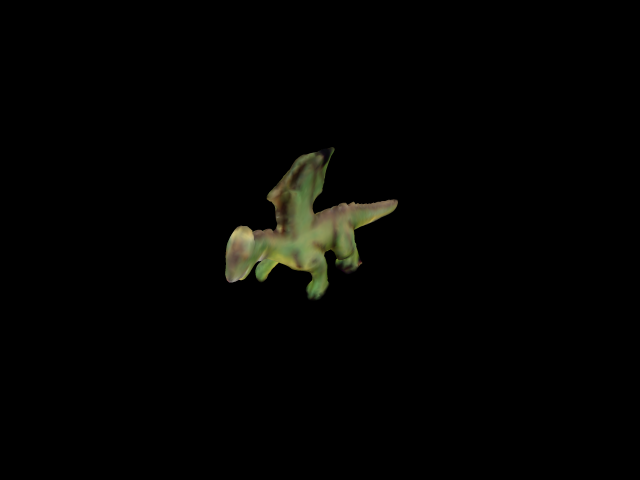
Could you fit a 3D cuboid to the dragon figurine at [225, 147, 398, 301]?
[{"bbox_3d":[0.003,-0.043,0.850,0.123,0.237,0.416,33,55,28],"label":"dragon figurine"}]
